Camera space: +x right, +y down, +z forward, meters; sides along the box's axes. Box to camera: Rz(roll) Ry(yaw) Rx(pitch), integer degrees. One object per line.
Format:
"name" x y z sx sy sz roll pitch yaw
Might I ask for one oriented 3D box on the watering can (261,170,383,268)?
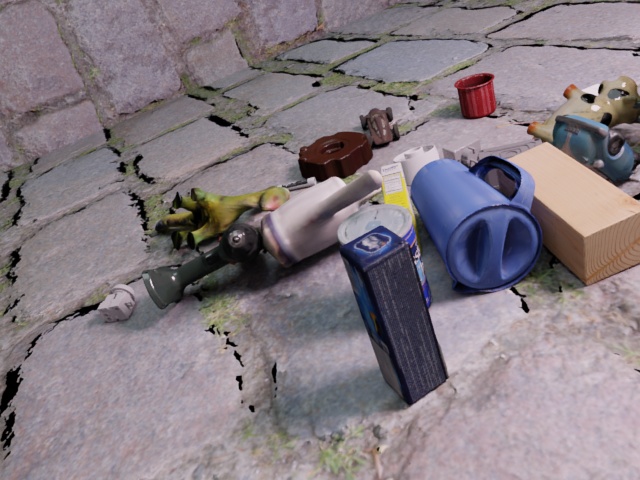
"watering can" 0.003 -0.043 0.846 0.224 0.104 0.347 -30 -2 1

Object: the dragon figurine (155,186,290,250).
"dragon figurine" -0.197 -0.065 1.117 0.244 0.121 0.409 -15 9 -31
